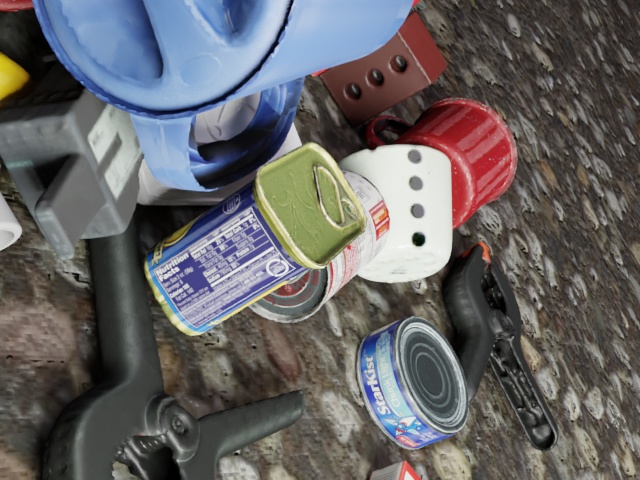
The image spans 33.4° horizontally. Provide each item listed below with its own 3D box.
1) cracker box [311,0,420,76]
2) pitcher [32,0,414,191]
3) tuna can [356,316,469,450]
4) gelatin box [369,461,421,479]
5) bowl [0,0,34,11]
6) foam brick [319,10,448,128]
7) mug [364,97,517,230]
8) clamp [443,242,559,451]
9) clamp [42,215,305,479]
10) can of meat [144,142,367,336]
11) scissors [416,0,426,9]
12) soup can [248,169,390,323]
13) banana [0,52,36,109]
[{"bbox_3d":[0.015,-0.235,0.790,0.164,0.072,0.213,56,35,-10],"label":"cracker box"},{"bbox_3d":[-0.031,-0.131,0.563,0.145,0.149,0.242,50,24,5],"label":"pitcher"},{"bbox_3d":[0.064,0.096,0.721,0.086,0.034,0.086,34,41,-37],"label":"tuna can"},{"bbox_3d":[0.052,0.190,0.637,0.073,0.030,0.089,51,33,-19],"label":"gelatin box"},{"bbox_3d":[-0.160,-0.197,0.521,0.161,0.162,0.055,26,4,-44],"label":"bowl"},{"bbox_3d":[0.050,-0.133,0.832,0.053,0.078,0.051,56,31,-9],"label":"foam brick"},{"bbox_3d":[0.087,-0.062,0.834,0.117,0.093,0.081,34,35,13],"label":"mug"},{"bbox_3d":[0.138,0.082,0.833,0.120,0.039,0.171,41,37,-33],"label":"clamp"},{"bbox_3d":[-0.073,0.098,0.521,0.164,0.036,0.210,44,33,-26],"label":"clamp"},{"bbox_3d":[-0.033,0.000,0.557,0.057,0.084,0.102,57,25,-3],"label":"can of meat"},{"bbox_3d":[0.032,-0.251,0.951,0.201,0.016,0.096,41,36,-29],"label":"scissors"},{"bbox_3d":[-0.004,0.001,0.662,0.068,0.069,0.102,59,32,-5],"label":"soup can"},{"bbox_3d":[-0.211,-0.115,0.483,0.197,0.037,0.069,43,36,-29],"label":"banana"}]
